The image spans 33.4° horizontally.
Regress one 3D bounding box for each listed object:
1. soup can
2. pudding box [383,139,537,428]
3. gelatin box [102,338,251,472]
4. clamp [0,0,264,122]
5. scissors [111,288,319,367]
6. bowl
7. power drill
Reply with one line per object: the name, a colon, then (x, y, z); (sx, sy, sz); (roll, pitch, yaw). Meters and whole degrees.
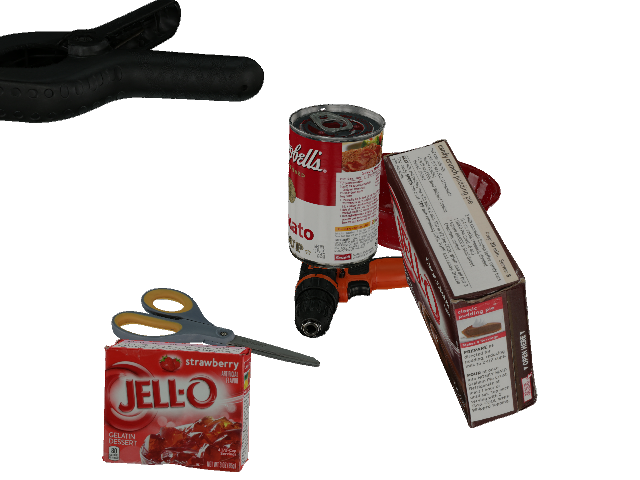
soup can: (0.011, -0.039, 0.770); (0.068, 0.102, 0.068); (1, 27, -1)
pudding box: (0.067, 0.019, 0.521); (0.039, 0.090, 0.113); (-19, 42, -3)
gelatin box: (-0.089, 0.101, 0.658); (0.089, 0.073, 0.030); (3, 5, 8)
clamp: (-0.130, -0.103, 0.606); (0.171, 0.039, 0.120); (-8, 28, -22)
scissors: (-0.098, 0.082, 1.031); (0.201, 0.016, 0.096); (6, 31, 1)
bowl: (0.089, -0.032, 1.025); (0.162, 0.055, 0.162); (2, 24, -1)
power drill: (0.064, 0.055, 1.240); (0.187, 0.057, 0.184); (0, 28, 5)
